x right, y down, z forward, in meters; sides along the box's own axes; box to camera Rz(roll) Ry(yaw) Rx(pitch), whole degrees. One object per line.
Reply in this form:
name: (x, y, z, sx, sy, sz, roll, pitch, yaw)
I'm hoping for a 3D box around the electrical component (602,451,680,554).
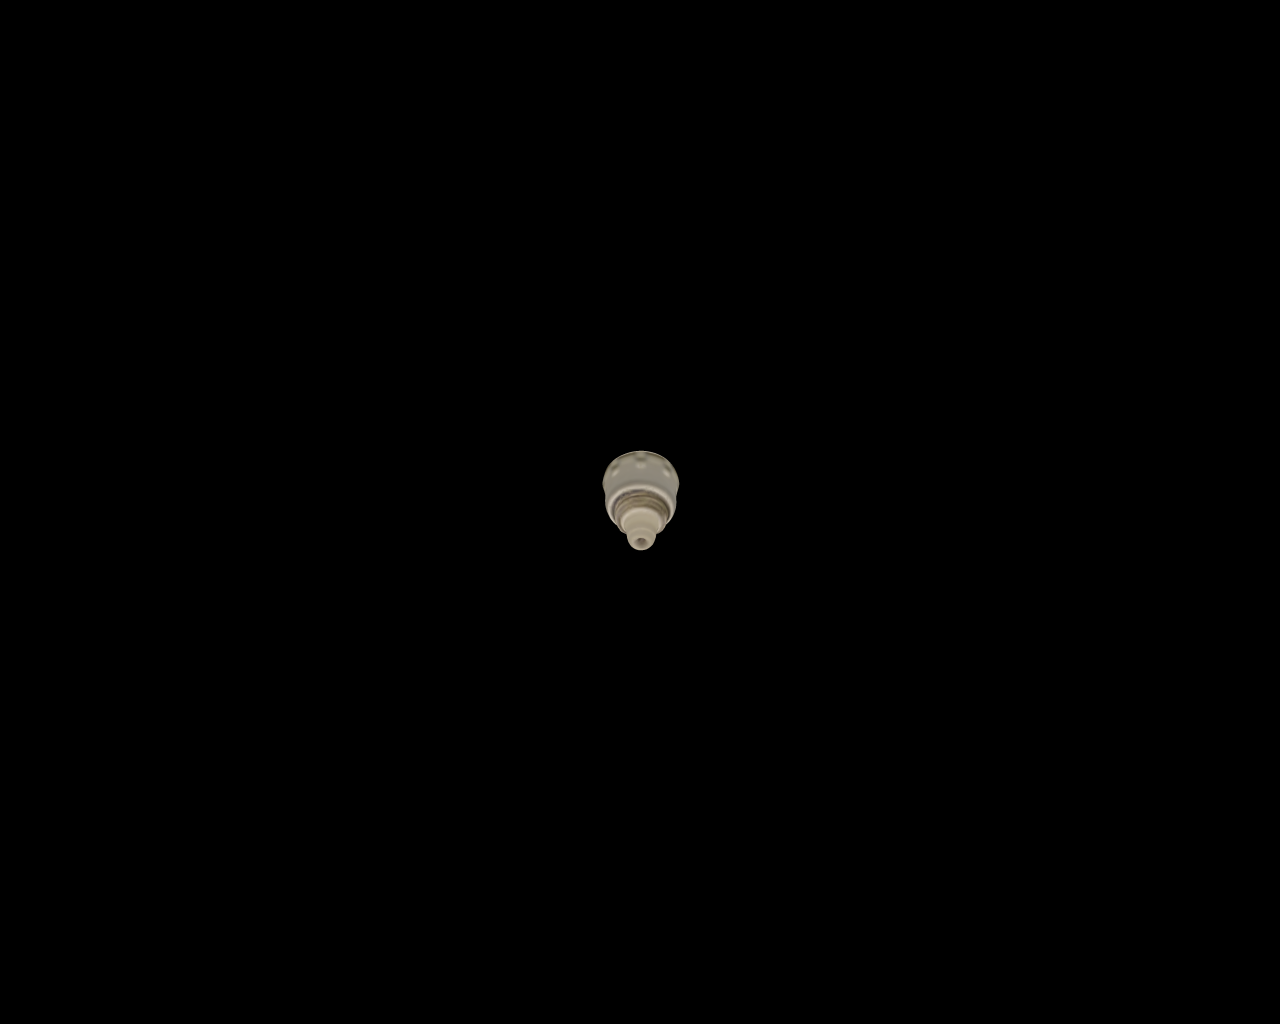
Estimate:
electrical component: (0.001, -0.003, 0.650, 0.048, 0.048, 0.062, 0, 44, 0)
